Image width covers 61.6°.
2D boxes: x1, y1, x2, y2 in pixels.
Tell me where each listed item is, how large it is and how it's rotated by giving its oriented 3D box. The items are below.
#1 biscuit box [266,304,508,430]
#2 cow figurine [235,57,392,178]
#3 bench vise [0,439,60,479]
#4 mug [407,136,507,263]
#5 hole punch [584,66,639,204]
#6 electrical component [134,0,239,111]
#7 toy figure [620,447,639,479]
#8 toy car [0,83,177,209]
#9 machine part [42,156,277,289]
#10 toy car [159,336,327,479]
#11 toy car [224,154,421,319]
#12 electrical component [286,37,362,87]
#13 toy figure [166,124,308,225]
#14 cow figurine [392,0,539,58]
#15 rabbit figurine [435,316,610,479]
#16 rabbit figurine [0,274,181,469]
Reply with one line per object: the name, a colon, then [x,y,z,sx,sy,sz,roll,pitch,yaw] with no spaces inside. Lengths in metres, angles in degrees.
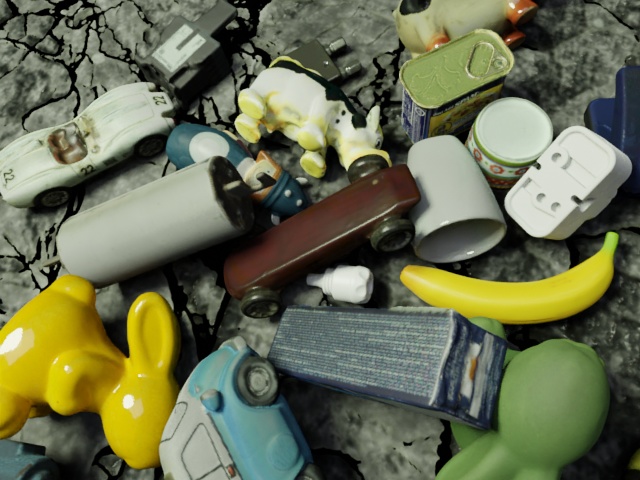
biscuit box: [0.037,0.087,0.407,0.059,0.203,0.063,29,70,-30]
cow figurine: [0.006,-0.119,0.541,0.167,0.068,0.098,29,63,6]
bench vise: [-0.333,0.242,0.431,0.224,0.128,0.240,7,64,8]
mug: [0.107,-0.040,0.504,0.110,0.080,0.107,-13,59,12]
hole punch: [0.317,-0.098,0.491,0.142,0.092,0.116,-2,74,2]
electrical component: [-0.140,-0.214,0.606,0.075,0.047,0.119,37,78,17]
toy figure: [0.240,0.232,0.386,0.089,0.082,0.180,38,81,15]
toy car: [-0.249,-0.102,0.575,0.202,0.056,0.073,-29,70,-3]
machine part: [-0.152,-0.014,0.500,0.243,0.079,0.079,-21,69,14]
toy car: [-0.071,0.167,0.422,0.103,0.109,0.161,-20,75,-28]
toy car: [-0.001,-0.001,0.490,0.202,0.053,0.089,-28,53,16]
electrical component: [-0.005,-0.186,0.593,0.094,0.021,0.063,-27,70,-4]
toy figure: [-0.083,-0.068,0.544,0.155,0.058,0.064,27,105,13]
cow figurine: [0.170,-0.263,0.571,0.195,0.085,0.127,-27,76,-2]
rabbit figurine: [0.139,0.124,0.387,0.121,0.170,0.159,25,75,15]
rabbit figurine: [-0.188,0.121,0.476,0.173,0.122,0.162,37,69,3]
